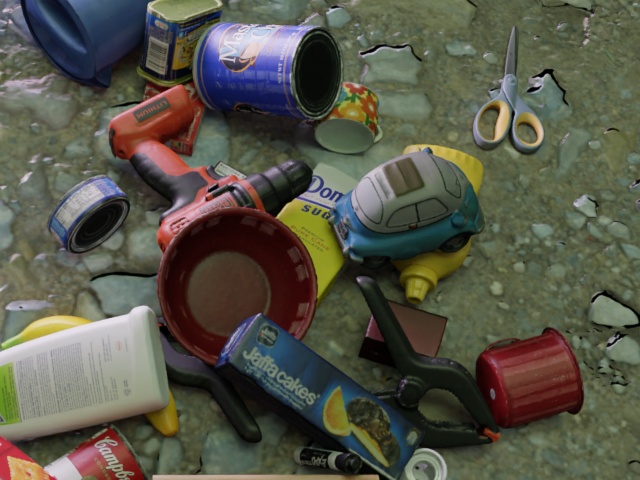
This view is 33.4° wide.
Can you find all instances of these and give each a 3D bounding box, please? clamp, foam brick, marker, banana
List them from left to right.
[{"bbox_3d":[-0.217,0.125,1.068,0.198,0.037,0.069,25,76,8],"label":"banana"},{"bbox_3d":[-0.098,0.121,1.087,0.171,0.039,0.120,34,44,13],"label":"clamp"},{"bbox_3d":[0.007,0.207,1.006,0.020,0.121,0.020,3,82,-24],"label":"marker"},{"bbox_3d":[0.080,0.156,1.071,0.210,0.036,0.164,34,99,-5],"label":"clamp"},{"bbox_3d":[0.086,0.102,1.117,0.078,0.053,0.051,17,59,2],"label":"foam brick"}]

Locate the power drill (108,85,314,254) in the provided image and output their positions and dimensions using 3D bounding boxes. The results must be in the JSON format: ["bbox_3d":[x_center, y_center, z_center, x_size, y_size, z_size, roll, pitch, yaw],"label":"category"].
[{"bbox_3d":[-0.125,-0.081,1.145,0.184,0.057,0.188,-30,63,-22],"label":"power drill"}]

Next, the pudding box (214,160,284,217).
[{"bbox_3d":[-0.103,-0.022,1.169,0.090,0.039,0.113,29,57,12],"label":"pudding box"}]

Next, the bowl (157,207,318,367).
[{"bbox_3d":[-0.086,0.051,1.065,0.162,0.055,0.162,3,80,-17],"label":"bowl"}]

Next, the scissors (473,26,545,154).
[{"bbox_3d":[0.252,-0.182,1.331,0.096,0.016,0.201,26,59,5],"label":"scissors"}]

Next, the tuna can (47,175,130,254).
[{"bbox_3d":[-0.242,-0.026,1.121,0.086,0.086,0.034,-37,73,-26],"label":"tuna can"}]

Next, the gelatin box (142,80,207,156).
[{"bbox_3d":[-0.172,-0.147,1.236,0.073,0.030,0.089,14,59,-1],"label":"gelatin box"}]

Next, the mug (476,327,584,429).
[{"bbox_3d":[0.208,0.138,1.101,0.081,0.093,0.117,-14,32,-11],"label":"mug"}]

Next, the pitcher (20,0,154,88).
[{"bbox_3d":[-0.226,-0.308,1.260,0.145,0.149,0.242,38,58,20],"label":"pitcher"}]

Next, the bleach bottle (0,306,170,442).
[{"bbox_3d":[-0.275,0.137,1.014,0.251,0.068,0.102,-11,75,0],"label":"bleach bottle"}]

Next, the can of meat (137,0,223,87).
[{"bbox_3d":[-0.161,-0.235,1.237,0.057,0.084,0.101,29,36,21],"label":"can of meat"}]

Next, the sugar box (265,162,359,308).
[{"bbox_3d":[-0.008,0.001,1.165,0.093,0.048,0.176,30,61,9],"label":"sugar box"}]

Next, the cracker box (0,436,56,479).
[{"bbox_3d":[-0.278,0.275,0.908,0.214,0.072,0.164,35,97,12],"label":"cracker box"}]

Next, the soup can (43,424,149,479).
[{"bbox_3d":[-0.219,0.226,0.988,0.102,0.068,0.068,-31,69,-23],"label":"soup can"}]

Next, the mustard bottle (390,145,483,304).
[{"bbox_3d":[0.121,-0.014,1.187,0.096,0.058,0.191,14,59,1],"label":"mustard bottle"}]

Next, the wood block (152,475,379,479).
[{"bbox_3d":[-0.052,0.270,0.975,0.206,0.090,0.091,2,60,-9],"label":"wood block"}]

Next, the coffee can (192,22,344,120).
[{"bbox_3d":[-0.059,-0.192,1.205,0.141,0.102,0.102,10,53,33],"label":"coffee can"}]
